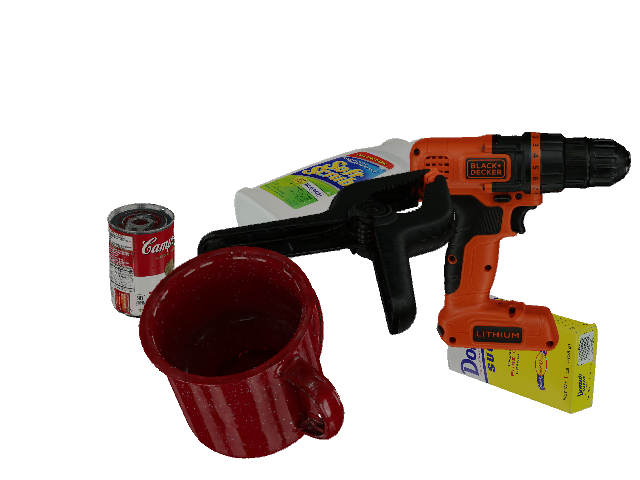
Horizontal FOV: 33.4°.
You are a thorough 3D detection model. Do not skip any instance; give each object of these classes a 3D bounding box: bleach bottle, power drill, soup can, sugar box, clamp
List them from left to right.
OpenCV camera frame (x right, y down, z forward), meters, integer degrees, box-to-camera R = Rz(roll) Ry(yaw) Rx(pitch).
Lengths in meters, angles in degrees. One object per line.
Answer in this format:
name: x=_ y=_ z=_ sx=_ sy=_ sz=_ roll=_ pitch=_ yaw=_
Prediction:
soup can: x=-0.186 y=0.021 z=1.111 sx=0.068 sy=0.102 sz=0.068 roll=2 pitch=26 yaw=-1
bleach bottle: x=0.027 y=-0.065 z=1.263 sx=0.250 sy=0.068 sz=0.103 roll=-28 pitch=44 yaw=-29
clamp: x=0.025 y=-0.008 z=0.763 sx=0.165 sy=0.036 sz=0.209 roll=15 pitch=30 yaw=22
power drill: x=0.170 y=-0.001 z=0.923 sx=0.184 sy=0.188 sz=0.057 roll=1 pitch=13 yaw=12
sugar box: x=0.218 y=0.119 z=1.176 sx=0.048 sy=0.093 sz=0.177 roll=-9 pitch=16 yaw=-42

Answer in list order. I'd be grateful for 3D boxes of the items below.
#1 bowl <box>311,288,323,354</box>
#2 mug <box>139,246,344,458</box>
bowl: x=-0.076 y=0.090 z=0.936 sx=0.162 sy=0.162 sz=0.055 roll=0 pitch=-22 yaw=42
mug: x=-0.033 y=0.068 z=0.574 sx=0.117 sy=0.081 sz=0.093 roll=25 pitch=56 yaw=32
